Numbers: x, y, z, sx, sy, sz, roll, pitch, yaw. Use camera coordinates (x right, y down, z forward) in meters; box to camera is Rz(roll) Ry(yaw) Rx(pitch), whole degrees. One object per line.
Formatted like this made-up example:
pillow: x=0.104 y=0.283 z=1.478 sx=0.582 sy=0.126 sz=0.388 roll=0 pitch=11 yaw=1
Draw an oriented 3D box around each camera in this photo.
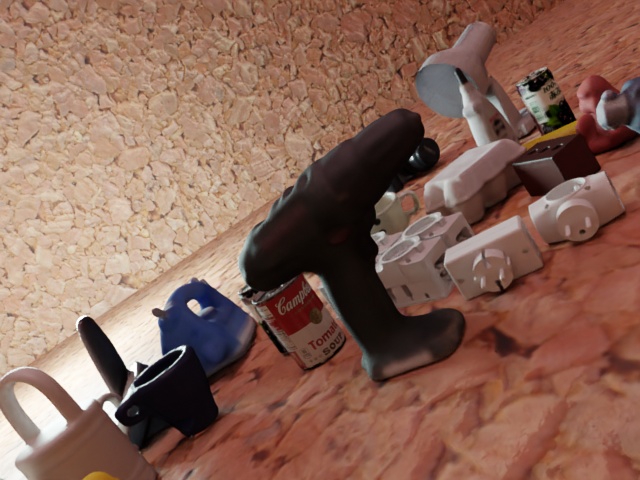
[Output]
camera: x=0.180 y=-0.176 z=1.241 sx=0.143 sy=0.101 sz=0.136 roll=-40 pitch=12 yaw=-26

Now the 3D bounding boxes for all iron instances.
iron: x=-0.187 y=0.124 z=0.916 sx=0.118 sy=0.141 sz=0.258 roll=-32 pitch=11 yaw=11

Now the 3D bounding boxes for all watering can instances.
watering can: x=-0.277 y=0.223 z=0.617 sx=0.101 sy=0.194 sz=0.173 roll=-32 pitch=11 yaw=8

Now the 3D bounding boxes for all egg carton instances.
egg carton: x=0.219 y=-0.082 z=0.808 sx=0.150 sy=0.069 sz=0.107 roll=-38 pitch=12 yaw=-21

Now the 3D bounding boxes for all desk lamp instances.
desk lamp: x=0.293 y=-0.272 z=1.027 sx=0.204 sy=0.214 sz=0.117 roll=-41 pitch=13 yaw=-30

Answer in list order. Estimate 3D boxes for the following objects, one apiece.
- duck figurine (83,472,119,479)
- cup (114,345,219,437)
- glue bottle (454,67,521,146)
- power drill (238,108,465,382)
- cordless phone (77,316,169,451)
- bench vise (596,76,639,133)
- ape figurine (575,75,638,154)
duck figurine: x=-0.186 y=0.250 z=0.518 sx=0.078 sy=0.086 sz=0.104 roll=-42 pitch=14 yaw=-35
cup: x=-0.177 y=0.198 z=0.690 sx=0.118 sy=0.095 sz=0.091 roll=-42 pitch=14 yaw=-35
glue bottle: x=0.260 y=-0.199 z=0.916 sx=0.037 sy=0.173 sz=0.078 roll=-22 pitch=16 yaw=46
power drill: x=0.041 y=0.019 z=0.529 sx=0.229 sy=0.208 sz=0.076 roll=-28 pitch=13 yaw=29
cordless phone: x=-0.288 y=0.193 z=0.796 sx=0.094 sy=0.185 sz=0.147 roll=-38 pitch=12 yaw=-17
bench vise: x=0.341 y=-0.185 z=0.500 sx=0.207 sy=0.220 sz=0.121 roll=-34 pitch=11 yaw=-1
ape figurine: x=0.348 y=-0.159 z=0.705 sx=0.076 sy=0.092 sz=0.078 roll=-32 pitch=11 yaw=10
